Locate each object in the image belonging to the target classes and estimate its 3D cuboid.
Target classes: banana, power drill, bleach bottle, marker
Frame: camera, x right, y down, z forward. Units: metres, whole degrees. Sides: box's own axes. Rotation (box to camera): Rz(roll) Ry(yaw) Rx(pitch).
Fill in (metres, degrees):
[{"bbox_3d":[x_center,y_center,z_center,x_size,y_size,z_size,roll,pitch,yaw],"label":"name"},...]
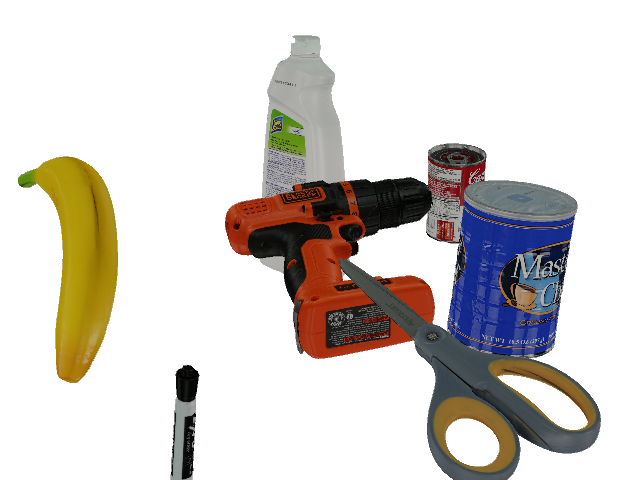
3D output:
[{"bbox_3d":[-0.166,0.003,0.727,0.037,0.198,0.070,18,-55,-37],"label":"banana"},{"bbox_3d":[0.027,0.012,0.869,0.184,0.057,0.188,-12,32,-11],"label":"power drill"},{"bbox_3d":[-0.014,-0.089,1.136,0.103,0.251,0.067,16,21,37],"label":"bleach bottle"},{"bbox_3d":[-0.113,0.156,0.883,0.020,0.121,0.020,5,26,-3],"label":"marker"}]

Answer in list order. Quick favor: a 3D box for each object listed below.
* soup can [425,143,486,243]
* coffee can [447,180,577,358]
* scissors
[{"bbox_3d":[0.159,-0.055,1.261,0.068,0.102,0.068,0,26,0],"label":"soup can"},{"bbox_3d":[0.177,0.025,0.994,0.103,0.140,0.103,4,20,-2],"label":"coffee can"},{"bbox_3d":[0.056,0.071,0.589,0.202,0.016,0.096,25,49,36],"label":"scissors"}]
